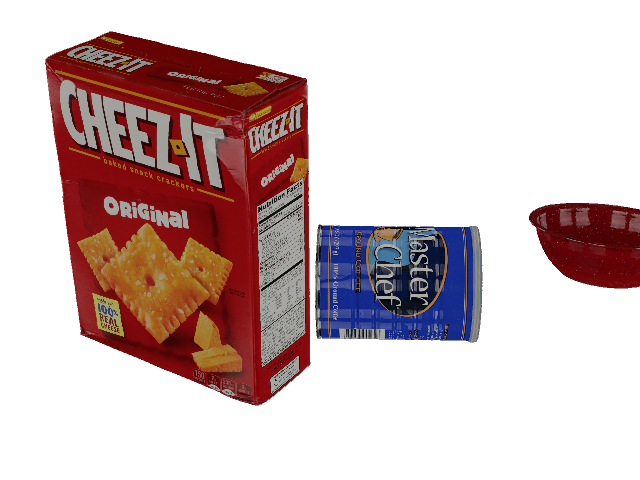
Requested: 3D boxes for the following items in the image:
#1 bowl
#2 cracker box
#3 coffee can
[{"bbox_3d":[0.290,0.008,1.082,0.162,0.055,0.162,2,17,-1],"label":"bowl"},{"bbox_3d":[-0.092,-0.013,0.703,0.164,0.214,0.072,18,35,29],"label":"cracker box"},{"bbox_3d":[0.068,0.038,0.943,0.140,0.103,0.103,1,0,3],"label":"coffee can"}]
